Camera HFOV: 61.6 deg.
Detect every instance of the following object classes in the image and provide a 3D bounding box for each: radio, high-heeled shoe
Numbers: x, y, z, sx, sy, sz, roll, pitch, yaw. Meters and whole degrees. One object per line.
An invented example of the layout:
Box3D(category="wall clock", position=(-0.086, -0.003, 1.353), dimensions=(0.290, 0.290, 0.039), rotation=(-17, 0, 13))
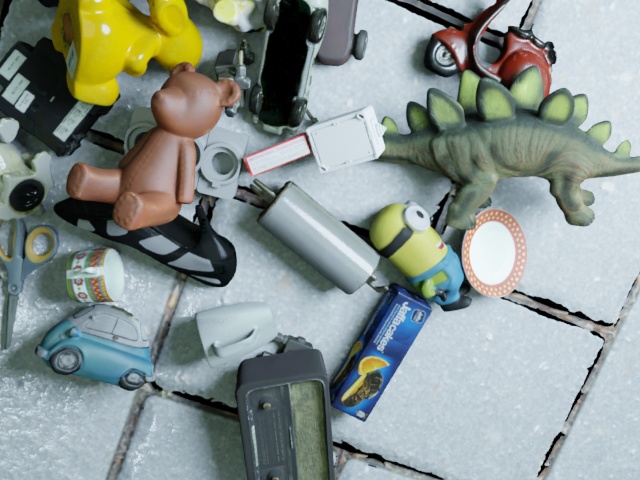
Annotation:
Box3D(category="radio", position=(-0.049, 0.280, 0.793), dimensions=(0.131, 0.073, 0.229), rotation=(-5, 108, -3))
Box3D(category="high-heeled shoe", position=(-0.240, 0.002, 0.758), dimensions=(0.249, 0.086, 0.145), rotation=(5, 131, 12))

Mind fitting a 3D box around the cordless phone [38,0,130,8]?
Box3D(category="cordless phone", position=(-0.301, -0.386, 0.660), dimensions=(0.147, 0.089, 0.184), rotation=(-17, 97, 0))

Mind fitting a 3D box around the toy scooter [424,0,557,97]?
Box3D(category="toy scooter", position=(0.244, -0.257, 0.720), dimensions=(0.184, 0.075, 0.135), rotation=(27, 103, -5))

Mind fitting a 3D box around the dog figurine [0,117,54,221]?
Box3D(category="dog figurine", position=(-0.461, -0.118, 0.709), dimensions=(0.191, 0.121, 0.172), rotation=(30, 143, 25))

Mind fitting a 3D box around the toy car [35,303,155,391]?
Box3D(category="toy car", position=(-0.302, 0.142, 0.752), dimensions=(0.161, 0.109, 0.103), rotation=(20, 82, -16))

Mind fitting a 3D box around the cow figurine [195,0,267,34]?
Box3D(category="cow figurine", position=(-0.137, -0.329, 0.683), dimensions=(0.167, 0.098, 0.068), rotation=(41, 101, 9))

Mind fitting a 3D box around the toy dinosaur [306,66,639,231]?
Box3D(category="toy dinosaur", position=(0.214, -0.120, 0.709), dimensions=(0.472, 0.105, 0.198), rotation=(0, 116, 14))

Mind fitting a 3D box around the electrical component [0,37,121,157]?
Box3D(category="electrical component", position=(-0.352, -0.193, 0.705), dimensions=(0.134, 0.058, 0.115), rotation=(42, 93, -10))

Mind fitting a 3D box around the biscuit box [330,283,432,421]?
Box3D(category="biscuit box", position=(0.087, 0.165, 0.800), dimensions=(0.063, 0.059, 0.202), rotation=(28, 98, -8))

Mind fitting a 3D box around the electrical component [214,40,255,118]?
Box3D(category="electrical component", position=(-0.109, -0.214, 0.700), dimensions=(0.045, 0.102, 0.078), rotation=(-8, 124, 4))

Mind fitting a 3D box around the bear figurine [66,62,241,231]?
Box3D(category="bear figurine", position=(-0.186, -0.117, 0.631), dimensions=(0.120, 0.132, 0.195), rotation=(31, 103, 19))

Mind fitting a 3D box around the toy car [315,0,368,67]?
Box3D(category="toy car", position=(0.027, -0.333, 0.704), dimensions=(0.089, 0.053, 0.202), rotation=(8, 104, 5))

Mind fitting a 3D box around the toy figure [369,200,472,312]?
Box3D(category="toy figure", position=(0.144, 0.026, 0.767), dimensions=(0.089, 0.082, 0.180), rotation=(-35, 104, 0))

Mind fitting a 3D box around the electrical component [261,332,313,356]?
Box3D(category="electrical component", position=(-0.039, 0.176, 0.814), dimensions=(0.094, 0.021, 0.063), rotation=(24, 98, -7))

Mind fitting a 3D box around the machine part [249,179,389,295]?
Box3D(category="machine part", position=(-0.002, -0.002, 0.754), dimensions=(0.243, 0.079, 0.079), rotation=(39, 96, -11))

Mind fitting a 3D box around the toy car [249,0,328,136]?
Box3D(category="toy car", position=(-0.042, -0.230, 0.695), dimensions=(0.074, 0.056, 0.201), rotation=(17, 125, 2))

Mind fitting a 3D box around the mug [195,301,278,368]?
Box3D(category="mug", position=(-0.115, 0.128, 0.762), dimensions=(0.107, 0.110, 0.080), rotation=(-18, 98, -13))

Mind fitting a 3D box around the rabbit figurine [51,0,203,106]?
Box3D(category="rabbit figurine", position=(-0.221, -0.256, 0.657), dimensions=(0.173, 0.122, 0.162), rotation=(-4, 145, -40))
